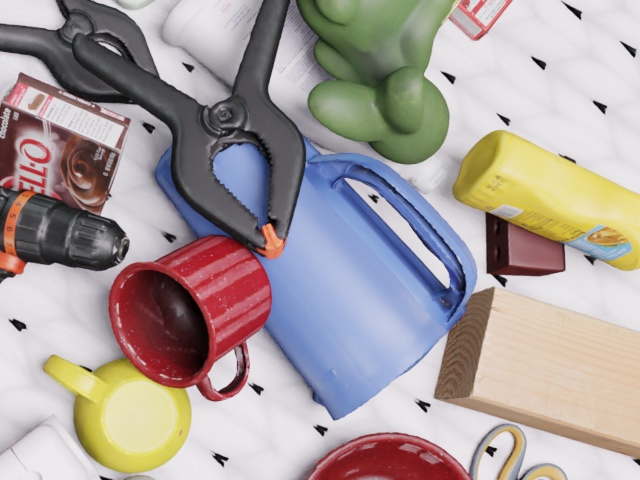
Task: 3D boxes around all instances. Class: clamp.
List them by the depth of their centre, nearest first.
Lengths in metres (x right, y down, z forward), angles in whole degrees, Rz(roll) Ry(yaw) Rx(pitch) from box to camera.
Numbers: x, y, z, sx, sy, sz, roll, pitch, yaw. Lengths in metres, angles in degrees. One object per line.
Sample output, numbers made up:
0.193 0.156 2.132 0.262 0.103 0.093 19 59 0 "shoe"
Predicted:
-0.059 -0.089 0.748 0.164 0.036 0.210 -27 76 -8 "clamp"
-0.195 -0.173 0.845 0.171 0.039 0.120 27 82 -13 "clamp"

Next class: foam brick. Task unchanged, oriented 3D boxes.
0.172 -0.010 0.897 0.051 0.053 0.078 3 80 -13 "foam brick"

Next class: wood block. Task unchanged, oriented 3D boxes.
0.210 0.114 0.868 0.206 0.090 0.091 18 77 -10 "wood block"

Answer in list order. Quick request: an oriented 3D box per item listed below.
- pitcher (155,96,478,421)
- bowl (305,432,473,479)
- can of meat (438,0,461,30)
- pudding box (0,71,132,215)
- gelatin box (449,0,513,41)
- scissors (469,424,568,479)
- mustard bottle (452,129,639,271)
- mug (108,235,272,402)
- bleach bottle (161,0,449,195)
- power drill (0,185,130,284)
-0.005 0.001 0.810 0.149 0.145 0.243 -40 88 -9 "pitcher"
0.047 0.231 0.831 0.162 0.055 0.162 2 81 -13 "bowl"
0.070 -0.207 0.878 0.084 0.102 0.057 36 70 -3 "can of meat"
-0.195 -0.061 0.790 0.090 0.114 0.039 22 49 -9 "pudding box"
0.129 -0.230 0.932 0.089 0.030 0.073 40 74 -5 "gelatin box"
0.142 0.252 0.870 0.096 0.016 0.201 21 78 -9 "scissors"
0.205 -0.021 0.828 0.191 0.096 0.058 23 76 -9 "mustard bottle"
-0.082 0.056 0.752 0.081 0.093 0.117 -32 99 -52 "mug"
-0.002 -0.123 0.870 0.251 0.068 0.102 41 74 -6 "bleach bottle"
-0.243 0.051 0.766 0.184 0.057 0.187 13 77 15 "power drill"
